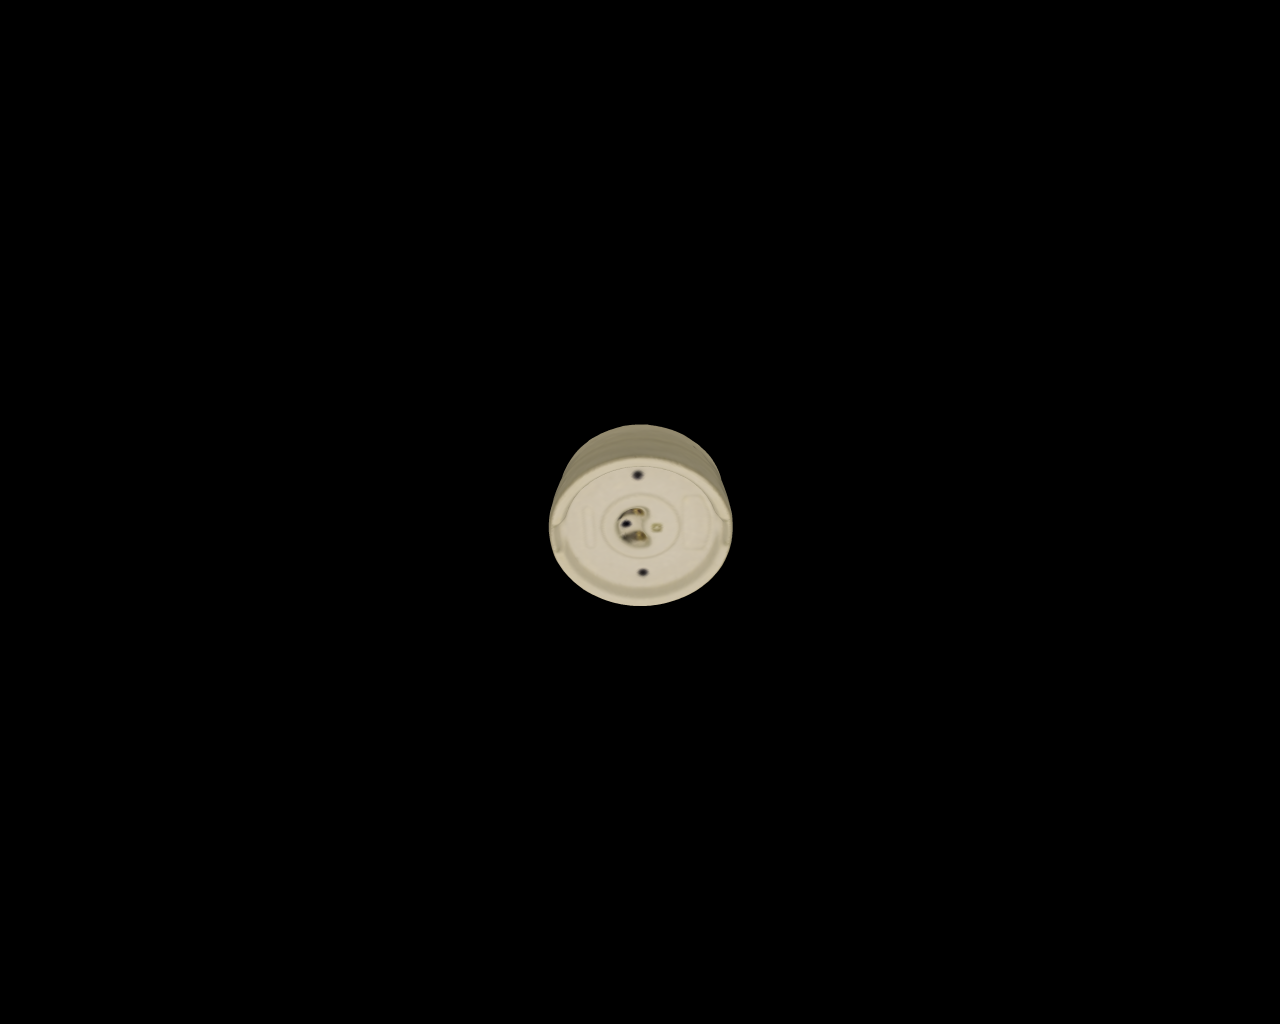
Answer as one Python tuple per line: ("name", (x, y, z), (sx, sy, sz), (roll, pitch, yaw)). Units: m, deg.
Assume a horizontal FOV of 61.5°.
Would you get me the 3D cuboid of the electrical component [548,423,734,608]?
("electrical component", (0.001, -0.003, 0.650), (0.108, 0.108, 0.060), (0, 34, 0))
